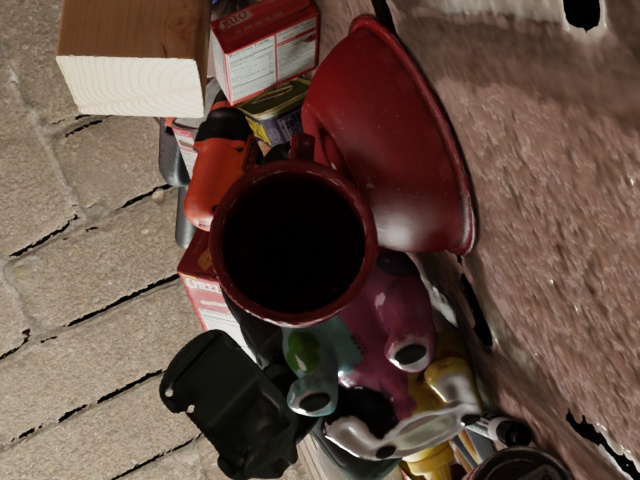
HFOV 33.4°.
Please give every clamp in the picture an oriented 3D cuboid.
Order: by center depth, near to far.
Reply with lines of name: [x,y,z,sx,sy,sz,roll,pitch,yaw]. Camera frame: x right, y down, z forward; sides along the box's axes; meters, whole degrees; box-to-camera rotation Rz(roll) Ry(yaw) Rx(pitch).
clamp: [-0.126,-0.078,1.087,0.036,0.164,0.210,24,175,14]

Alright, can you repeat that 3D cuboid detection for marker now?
marker: [0.121,0.131,0.753,0.020,0.020,0.121,65,171,-2]

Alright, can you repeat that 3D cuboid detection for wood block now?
wood block: [-0.120,-0.198,0.743,0.090,0.091,0.206,95,176,-72]

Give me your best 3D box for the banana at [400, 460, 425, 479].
banana: [0.078,0.213,1.147,0.198,0.037,0.069,-175,64,-75]

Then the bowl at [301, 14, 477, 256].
bowl: [0.033,-0.052,0.653,0.162,0.055,0.162,61,170,17]

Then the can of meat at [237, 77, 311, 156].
can of meat: [-0.019,-0.081,0.864,0.084,0.057,0.102,65,172,-18]

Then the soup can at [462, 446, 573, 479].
soup can: [0.124,0.175,0.699,0.068,0.068,0.102,62,171,16]

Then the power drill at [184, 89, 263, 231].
power drill: [-0.056,-0.055,0.977,0.187,0.057,0.184,59,-140,-51]

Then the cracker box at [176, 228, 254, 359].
cracker box: [-0.072,0.037,1.153,0.213,0.072,0.164,75,-149,-51]

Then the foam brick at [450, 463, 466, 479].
foam brick: [0.120,0.237,0.932,0.051,0.053,0.078,65,171,-5]

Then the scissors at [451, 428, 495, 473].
scissors: [0.141,0.187,0.797,0.096,0.016,0.202,68,170,-22]

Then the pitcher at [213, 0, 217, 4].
pitcher: [-0.167,-0.279,0.931,0.243,0.149,0.145,-135,40,-55]

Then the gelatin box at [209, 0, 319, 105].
gelatin box: [-0.040,-0.140,0.768,0.030,0.073,0.089,62,171,15]

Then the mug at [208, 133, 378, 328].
mug: [-0.014,-0.004,0.624,0.081,0.093,0.117,87,-175,-79]

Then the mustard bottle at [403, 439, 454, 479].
mustard bottle: [0.067,0.126,0.918,0.191,0.058,0.096,66,165,-5]

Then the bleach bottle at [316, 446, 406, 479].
bleach bottle: [0.076,0.291,1.112,0.103,0.068,0.250,55,175,43]

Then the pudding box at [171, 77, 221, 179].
pudding box: [-0.087,-0.107,1.013,0.039,0.113,0.090,11,138,27]
